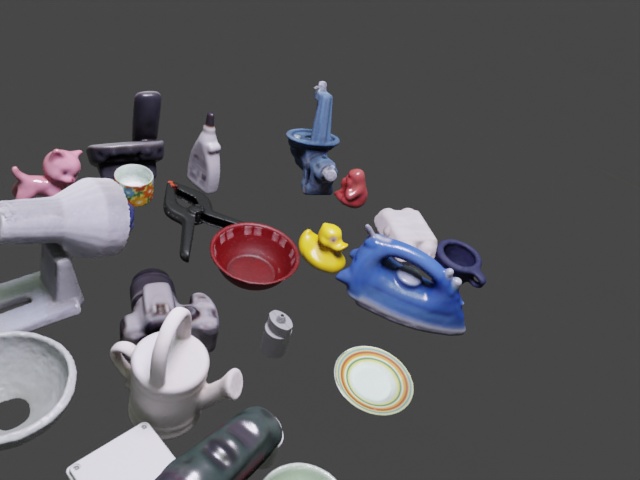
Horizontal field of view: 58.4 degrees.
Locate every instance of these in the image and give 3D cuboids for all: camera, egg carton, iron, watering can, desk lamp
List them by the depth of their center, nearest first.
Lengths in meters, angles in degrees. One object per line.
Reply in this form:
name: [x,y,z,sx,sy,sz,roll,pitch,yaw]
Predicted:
watering can: [-0.188,0.168,0.751,0.173,0.194,0.101,6,40,-14]
desk lamp: [-0.389,0.017,0.836,0.204,0.213,0.117,-23,54,-39]
camera: [-0.236,0.103,0.883,0.143,0.101,0.136,-2,43,-23]
iron: [0.168,0.070,1.042,0.258,0.141,0.119,24,39,8]
egg carton: [0.176,-0.007,1.193,0.107,0.069,0.150,-2,43,-23]

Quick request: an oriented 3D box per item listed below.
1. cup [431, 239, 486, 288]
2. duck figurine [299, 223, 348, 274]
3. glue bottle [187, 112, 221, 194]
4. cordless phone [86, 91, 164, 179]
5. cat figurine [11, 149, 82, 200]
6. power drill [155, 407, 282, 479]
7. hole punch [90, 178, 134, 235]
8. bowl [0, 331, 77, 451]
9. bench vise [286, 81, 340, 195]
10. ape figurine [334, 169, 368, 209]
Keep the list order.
cup: [0.266,0.069,1.118,0.092,0.095,0.117,-18,51,-36]
duck figurine: [0.010,0.004,1.104,0.104,0.086,0.078,35,42,20]
glue bottle: [-0.229,-0.181,1.161,0.078,0.173,0.037,39,44,25]
cordless phone: [-0.382,-0.214,1.133,0.148,0.185,0.094,-13,48,-32]
cat figurine: [-0.489,-0.120,1.035,0.128,0.118,0.067,-14,48,-33]
power drill: [-0.133,0.291,0.616,0.075,0.208,0.230,32,41,18]
hole punch: [-0.385,-0.044,1.007,0.101,0.091,0.109,18,39,0]
bowl: [-0.398,0.201,0.727,0.167,0.075,0.167,11,40,-9]
bench vise: [0.009,-0.221,1.261,0.122,0.220,0.207,-16,50,-34]
ape figurine: [0.074,-0.119,1.268,0.076,0.092,0.078,21,39,5]
